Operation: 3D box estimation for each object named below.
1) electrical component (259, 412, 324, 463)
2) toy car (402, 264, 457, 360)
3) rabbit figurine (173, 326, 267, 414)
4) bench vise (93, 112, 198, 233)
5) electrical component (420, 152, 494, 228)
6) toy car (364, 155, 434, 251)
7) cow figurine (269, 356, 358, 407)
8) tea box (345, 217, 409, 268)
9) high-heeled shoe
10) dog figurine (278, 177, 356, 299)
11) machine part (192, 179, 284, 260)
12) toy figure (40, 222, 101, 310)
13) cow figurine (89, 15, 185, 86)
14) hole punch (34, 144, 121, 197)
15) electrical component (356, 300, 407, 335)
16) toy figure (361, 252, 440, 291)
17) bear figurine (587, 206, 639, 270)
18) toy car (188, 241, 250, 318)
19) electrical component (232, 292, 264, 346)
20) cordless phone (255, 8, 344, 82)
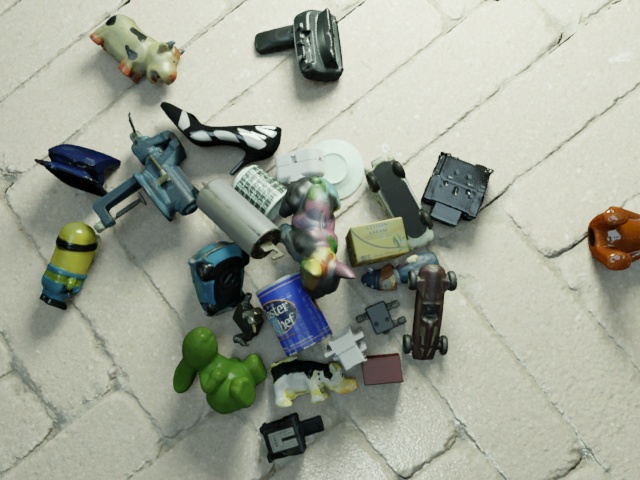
[{"bbox_3d":[-0.052,0.384,1.060,0.119,0.047,0.074,-15,85,5],"label":"electrical component"},{"bbox_3d":[0.209,0.144,1.031,0.089,0.053,0.202,2,106,-3],"label":"toy car"},{"bbox_3d":[-0.209,0.242,1.048,0.159,0.121,0.170,-24,106,31],"label":"rabbit figurine"},{"bbox_3d":[-0.367,-0.110,1.092,0.240,0.129,0.223,-38,88,-9],"label":"bench vise"},{"bbox_3d":[0.268,-0.095,1.072,0.115,0.058,0.134,20,86,8],"label":"electrical component"},{"bbox_3d":[0.159,-0.076,1.080,0.073,0.056,0.201,-27,81,-1],"label":"toy car"},{"bbox_3d":[-0.014,0.270,1.059,0.167,0.068,0.098,-12,78,3],"label":"cow figurine"},{"bbox_3d":[0.103,0.008,1.016,0.098,0.169,0.068,-12,83,-3],"label":"tea box"},{"bbox_3d":[-0.203,-0.244,1.115,0.249,0.086,0.145,42,86,3],"label":"high-heeled shoe"},{"bbox_3d":[-0.002,-0.003,0.993,0.108,0.219,0.191,7,112,-23],"label":"dog figurine"},{"bbox_3d":[-0.157,-0.042,1.031,0.243,0.079,0.079,39,89,23],"label":"machine part"},{"bbox_3d":[-0.517,0.051,1.107,0.082,0.089,0.180,25,85,1],"label":"toy figure"},{"bbox_3d":[-0.377,-0.402,1.143,0.195,0.085,0.127,45,96,8],"label":"cow figurine"},{"bbox_3d":[-0.492,-0.156,1.116,0.142,0.115,0.092,21,79,6],"label":"hole punch"},{"bbox_3d":[0.122,0.158,1.078,0.094,0.021,0.063,-22,84,2],"label":"electrical component"},{"bbox_3d":[0.158,0.065,1.063,0.154,0.058,0.064,-18,104,1],"label":"toy figure"},{"bbox_3d":[0.615,-0.005,1.002,0.196,0.132,0.120,-1,92,11],"label":"bear figurine"},{"bbox_3d":[-0.209,0.067,1.073,0.103,0.109,0.161,32,130,39],"label":"toy car"},{"bbox_3d":[-0.146,0.163,1.067,0.078,0.045,0.102,50,135,18],"label":"electrical component"},{"bbox_3d":[-0.049,-0.395,1.125,0.184,0.088,0.146,-8,85,15],"label":"cordless phone"}]
